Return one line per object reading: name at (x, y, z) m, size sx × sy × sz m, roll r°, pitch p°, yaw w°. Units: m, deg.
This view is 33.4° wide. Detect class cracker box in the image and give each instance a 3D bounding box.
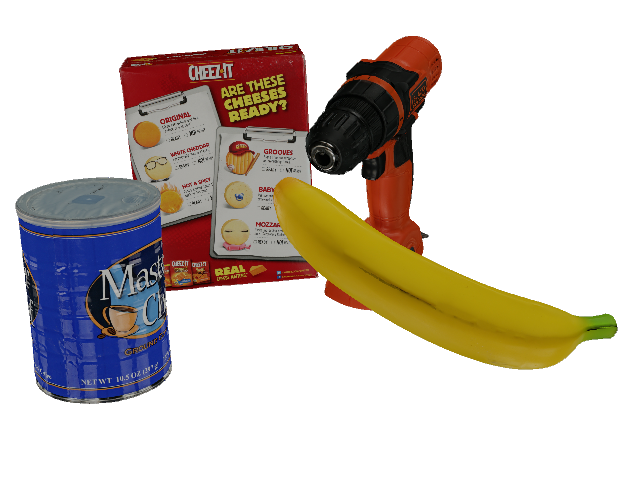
cracker box at (-0.090, -0.067, 0.989) m, size 0.164 × 0.214 × 0.072 m, roll -5°, pitch 20°, yaw -4°

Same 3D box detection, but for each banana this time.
banana at (0.046, 0.019, 0.538) m, size 0.198 × 0.037 × 0.069 m, roll 26°, pitch 19°, yaw 20°

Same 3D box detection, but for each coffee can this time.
coffee can at (-0.165, 0.034, 0.788) m, size 0.103 × 0.140 × 0.103 m, roll -1°, pitch 19°, yaw 0°

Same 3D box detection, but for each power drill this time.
power drill at (0.040, -0.042, 0.806) m, size 0.057 × 0.188 × 0.184 m, roll 17°, pitch 37°, yaw 21°
